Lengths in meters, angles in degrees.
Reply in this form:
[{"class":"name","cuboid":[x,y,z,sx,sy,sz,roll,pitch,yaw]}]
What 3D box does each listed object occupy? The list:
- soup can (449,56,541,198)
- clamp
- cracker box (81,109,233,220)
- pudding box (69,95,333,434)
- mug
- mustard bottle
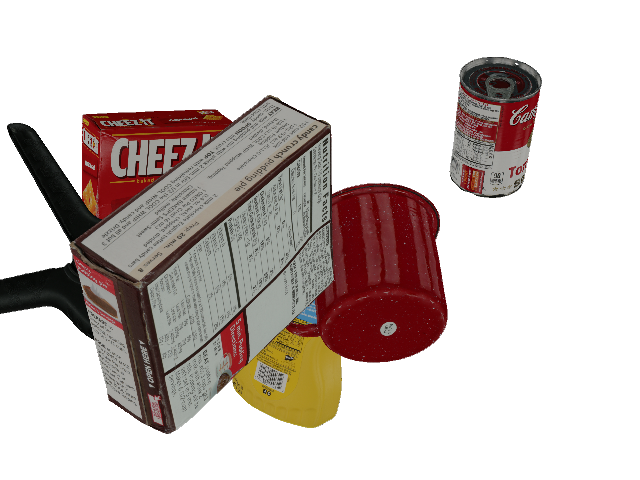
[{"class":"soup can","cuboid":[0.148,-0.096,0.914,0.068,0.102,0.068,1,39,-1]},{"class":"clamp","cuboid":[-0.171,0.008,0.781,0.210,0.164,0.036,16,-19,-2]},{"class":"cracker box","cuboid":[-0.186,-0.036,1.220,0.163,0.214,0.072,-6,25,-29]},{"class":"pudding box","cuboid":[-0.041,0.009,0.425,0.039,0.090,0.113,25,50,27]},{"class":"mug","cuboid":[0.025,0.027,0.684,0.117,0.081,0.093,-17,-40,14]},{"class":"mustard bottle","cuboid":[-0.017,0.053,0.890,0.096,0.192,0.058,22,22,32]}]
